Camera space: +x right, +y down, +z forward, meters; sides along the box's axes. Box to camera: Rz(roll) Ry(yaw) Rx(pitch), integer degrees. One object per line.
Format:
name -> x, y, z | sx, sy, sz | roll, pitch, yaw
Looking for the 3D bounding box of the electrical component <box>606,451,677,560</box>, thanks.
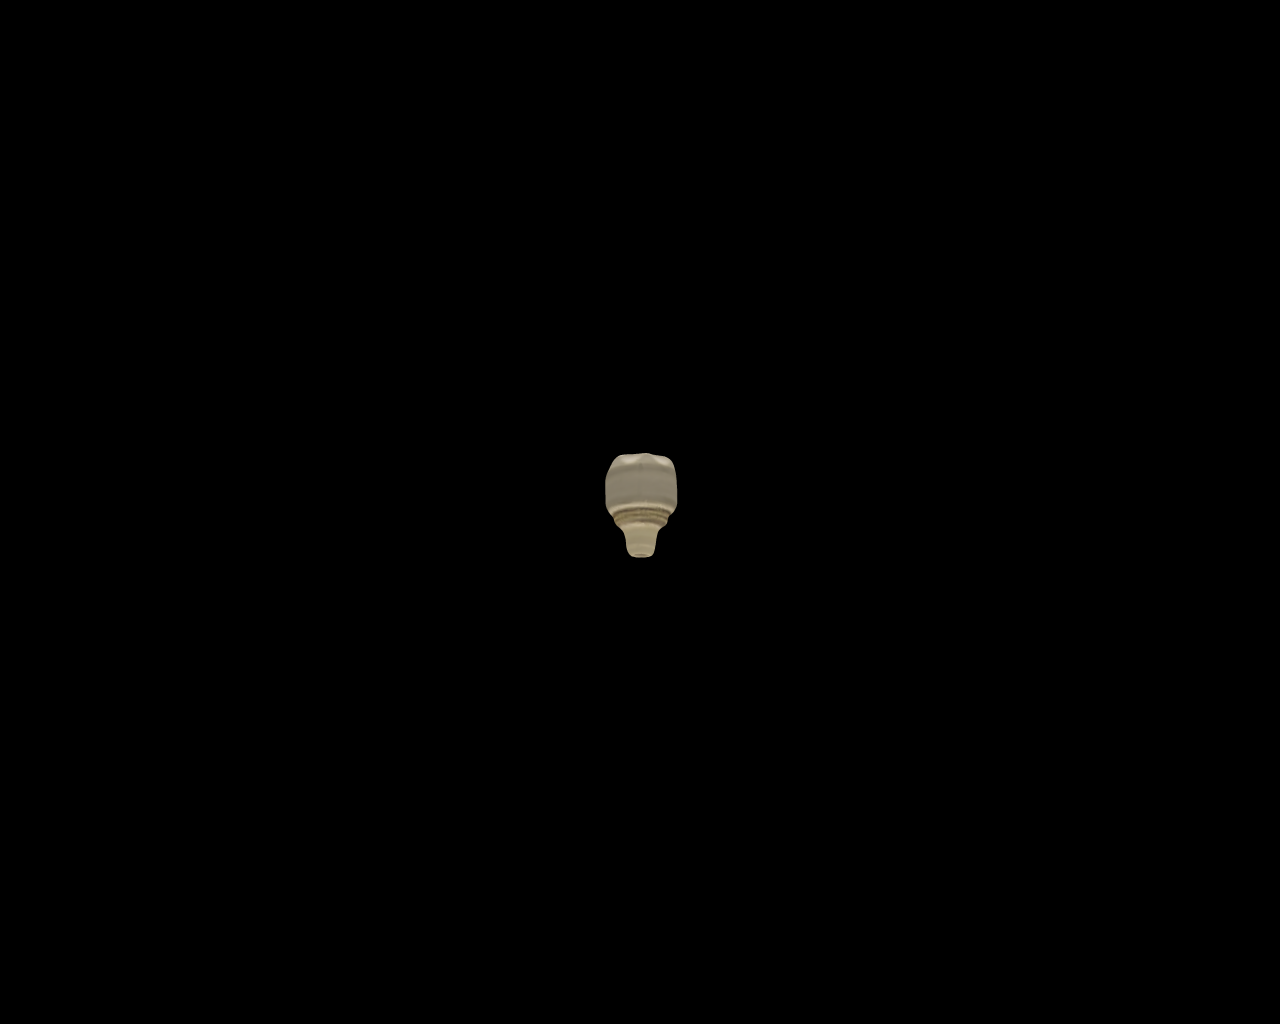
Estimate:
electrical component -> 0.001, -0.003, 0.650 | 0.043, 0.062, 0.043 | 0, -16, 0
